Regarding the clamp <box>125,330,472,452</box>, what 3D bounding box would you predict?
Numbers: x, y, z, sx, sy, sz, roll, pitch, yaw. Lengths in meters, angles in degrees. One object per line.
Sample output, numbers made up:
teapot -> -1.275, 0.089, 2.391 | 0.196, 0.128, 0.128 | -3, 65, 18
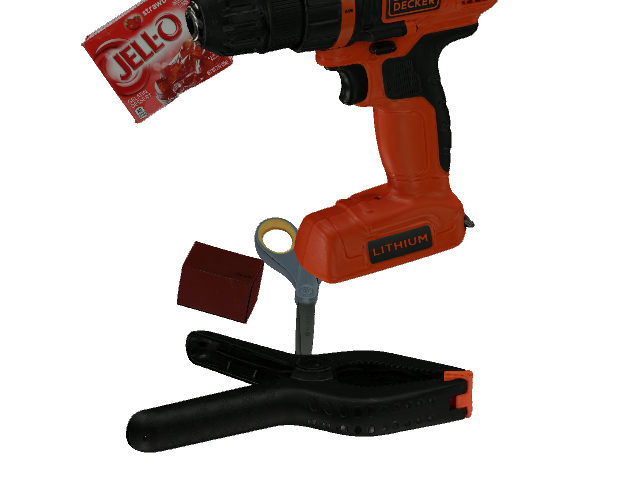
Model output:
clamp -> -0.009, 0.092, 0.692 | 0.210, 0.036, 0.164 | -1, 15, 0

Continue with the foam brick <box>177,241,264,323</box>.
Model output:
foam brick -> -0.104, 0.044, 1.113 | 0.078, 0.051, 0.053 | 16, 32, 5

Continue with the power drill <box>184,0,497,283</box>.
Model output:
power drill -> 0.019, -0.072, 0.603 | 0.184, 0.188, 0.057 | -14, 32, -20

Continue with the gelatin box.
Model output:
gelatin box -> -0.121, -0.142, 0.798 | 0.089, 0.073, 0.030 | -30, 20, 9

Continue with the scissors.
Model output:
scissors -> -0.029, 0.039, 0.910 | 0.096, 0.016, 0.201 | 12, 41, 12
